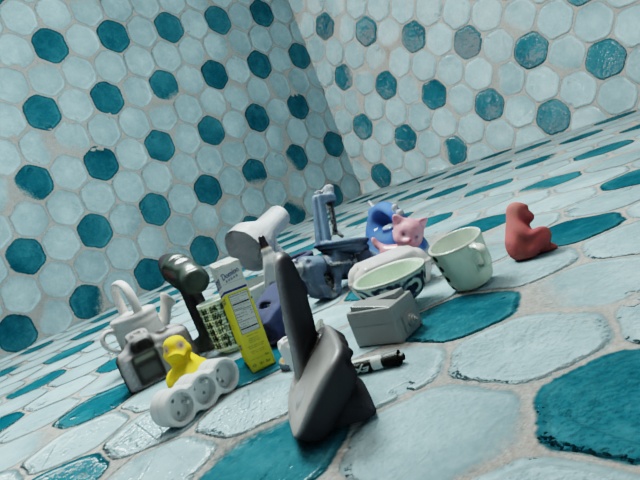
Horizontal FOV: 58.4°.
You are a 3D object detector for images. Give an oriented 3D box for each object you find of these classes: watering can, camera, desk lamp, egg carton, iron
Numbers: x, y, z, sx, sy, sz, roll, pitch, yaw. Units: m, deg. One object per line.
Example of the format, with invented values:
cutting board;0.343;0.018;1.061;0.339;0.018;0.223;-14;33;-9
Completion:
watering can;-0.396;0.175;1.247;0.100;0.194;0.173;-18;8;30
camera;-0.328;0.214;1.116;0.143;0.101;0.136;-25;7;-25
desk lamp;-0.112;0.032;1.406;0.117;0.213;0.204;-16;9;42
egg carton;0.125;0.061;1.037;0.150;0.069;0.107;-22;7;-7
iron;0.171;-0.029;1.312;0.119;0.141;0.258;-23;7;-12

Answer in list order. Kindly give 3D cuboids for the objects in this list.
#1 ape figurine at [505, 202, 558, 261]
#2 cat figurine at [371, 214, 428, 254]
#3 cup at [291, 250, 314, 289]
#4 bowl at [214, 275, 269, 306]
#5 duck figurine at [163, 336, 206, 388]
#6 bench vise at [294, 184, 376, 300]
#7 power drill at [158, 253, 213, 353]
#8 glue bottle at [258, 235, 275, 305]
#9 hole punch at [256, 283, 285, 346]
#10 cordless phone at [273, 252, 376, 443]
ape figurine;0.329;-0.018;0.926;0.076;0.092;0.078;-21;7;5
cat figurine;0.165;0.003;1.174;0.127;0.118;0.067;-18;8;28
cup;-0.053;0.084;1.320;0.117;0.095;0.092;-16;9;41
bowl;-0.166;0.140;1.313;0.167;0.075;0.167;-21;6;3
duck figurine;-0.235;0.202;0.975;0.077;0.086;0.104;-22;7;-2
bench vise;0.020;0.002;1.201;0.121;0.220;0.208;-17;8;37
power drill;-0.269;0.123;1.193;0.076;0.208;0.229;-25;7;-26
glue bottle;-0.092;0.070;1.211;0.078;0.173;0.037;-19;7;19
hole punch;-0.085;0.133;1.036;0.101;0.091;0.108;-26;8;-34
cordless phone;-0.019;0.106;0.613;0.094;0.185;0.147;-22;7;-7
